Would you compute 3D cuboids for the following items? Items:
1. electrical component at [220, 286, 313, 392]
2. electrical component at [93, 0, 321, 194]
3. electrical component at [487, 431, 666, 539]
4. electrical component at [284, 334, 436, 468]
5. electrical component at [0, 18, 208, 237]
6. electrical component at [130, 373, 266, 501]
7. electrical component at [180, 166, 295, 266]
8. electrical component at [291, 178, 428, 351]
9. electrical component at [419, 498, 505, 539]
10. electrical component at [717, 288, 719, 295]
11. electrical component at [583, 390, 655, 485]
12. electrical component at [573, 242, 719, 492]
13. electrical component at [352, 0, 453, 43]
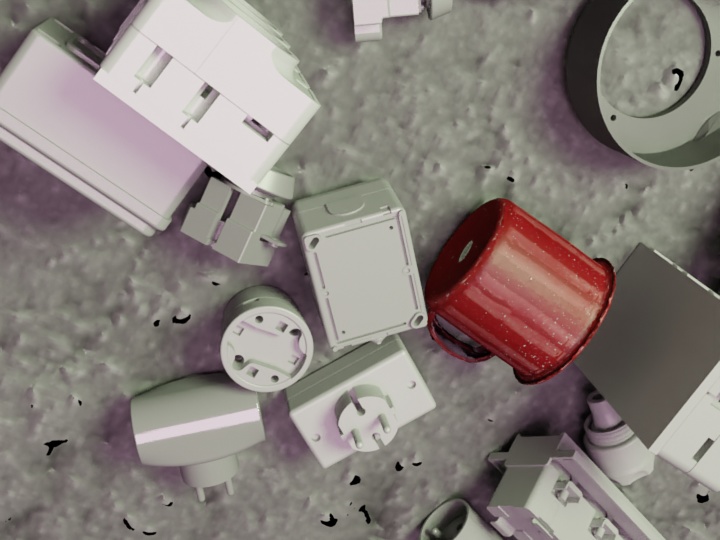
[{"bbox_3d":[-0.059,0.040,0.659,0.055,0.047,0.055,-3,109,-9],"label":"electrical component"},{"bbox_3d":[-0.076,-0.107,0.552,0.089,0.150,0.061,36,100,-18],"label":"electrical component"},{"bbox_3d":[0.144,0.171,0.719,0.121,0.079,0.063,46,58,-20],"label":"electrical component"},{"bbox_3d":[0.002,0.088,0.670,0.083,0.075,0.047,-29,111,1],"label":"electrical component"},{"bbox_3d":[-0.139,-0.079,0.574,0.109,0.108,0.056,35,97,-18],"label":"electrical component"},{"bbox_3d":[-0.098,0.109,0.677,0.077,0.044,0.079,-11,110,-6],"label":"electrical component"},{"bbox_3d":[-0.068,-0.037,0.629,0.066,0.048,0.055,28,98,21],"label":"electrical component"},{"bbox_3d":[0.000,0.000,0.652,0.062,0.061,0.096,-16,118,-4],"label":"electrical component"},{"bbox_3d":[0.083,0.199,0.738,0.043,0.043,0.081,-42,110,6],"label":"electrical component"},{"bbox_3d":[0.247,0.053,0.717,0.043,0.043,0.081,13,106,-14],"label":"electrical component"},{"bbox_3d":[0.171,0.110,0.723,0.043,0.043,0.062,-25,109,-1],"label":"electrical component"},{"bbox_3d":[0.195,0.055,0.652,0.062,0.150,0.089,32,101,-17],"label":"electrical component"},{"bbox_3d":[0.022,-0.164,0.606,0.055,0.048,0.066,-5,109,0],"label":"electrical component"}]
